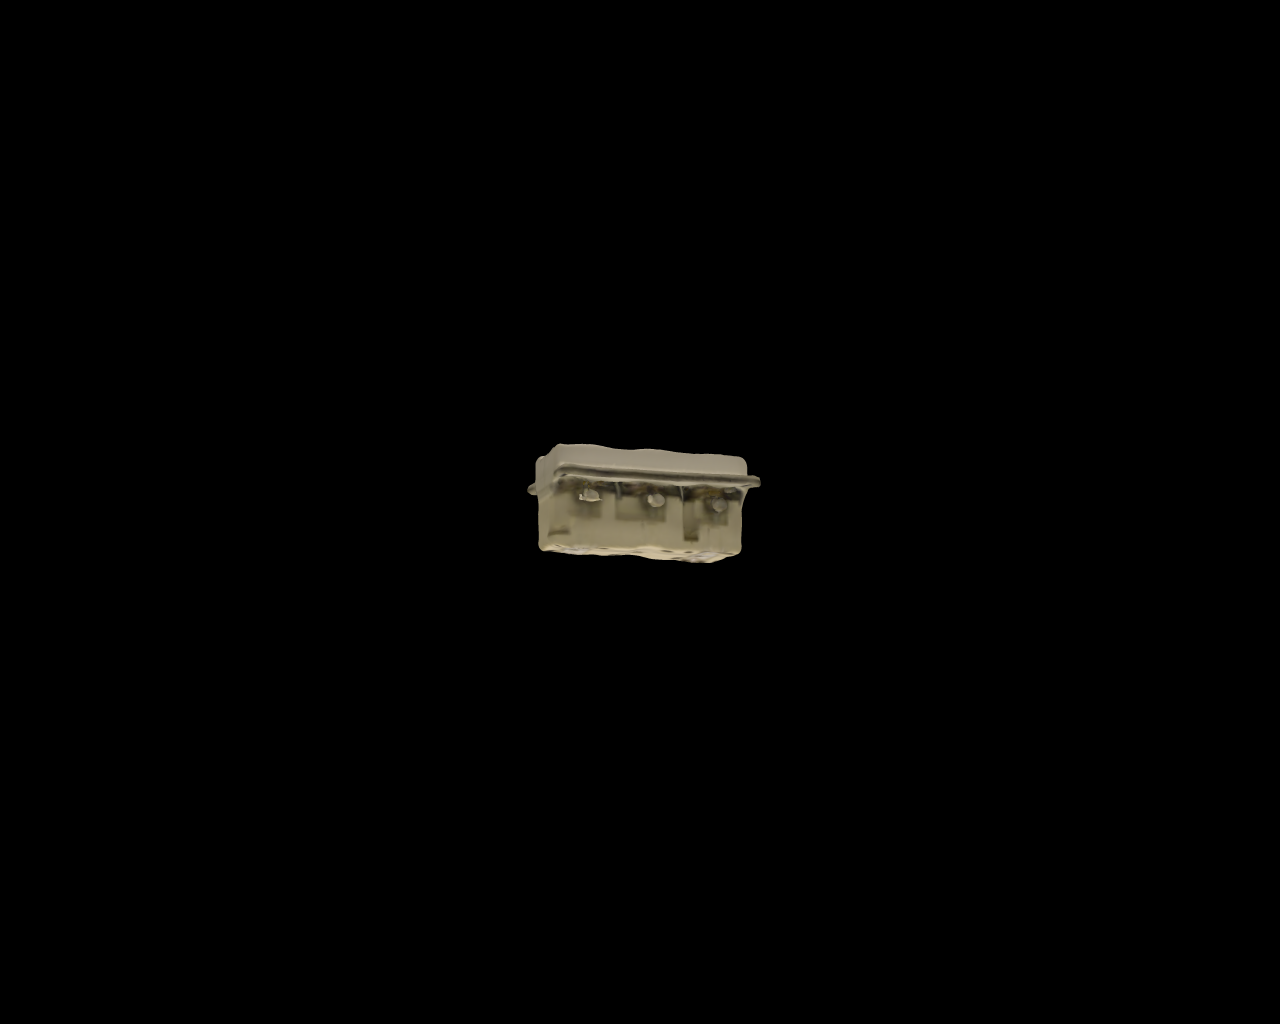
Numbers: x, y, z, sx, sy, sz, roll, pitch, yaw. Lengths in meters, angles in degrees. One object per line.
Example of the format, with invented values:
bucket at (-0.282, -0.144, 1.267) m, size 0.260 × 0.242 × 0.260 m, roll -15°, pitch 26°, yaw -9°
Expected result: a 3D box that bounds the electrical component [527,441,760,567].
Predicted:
electrical component at (0.001, -0.003, 0.650) m, size 0.121 × 0.063 × 0.078 m, roll 4°, pitch -11°, yaw -20°
